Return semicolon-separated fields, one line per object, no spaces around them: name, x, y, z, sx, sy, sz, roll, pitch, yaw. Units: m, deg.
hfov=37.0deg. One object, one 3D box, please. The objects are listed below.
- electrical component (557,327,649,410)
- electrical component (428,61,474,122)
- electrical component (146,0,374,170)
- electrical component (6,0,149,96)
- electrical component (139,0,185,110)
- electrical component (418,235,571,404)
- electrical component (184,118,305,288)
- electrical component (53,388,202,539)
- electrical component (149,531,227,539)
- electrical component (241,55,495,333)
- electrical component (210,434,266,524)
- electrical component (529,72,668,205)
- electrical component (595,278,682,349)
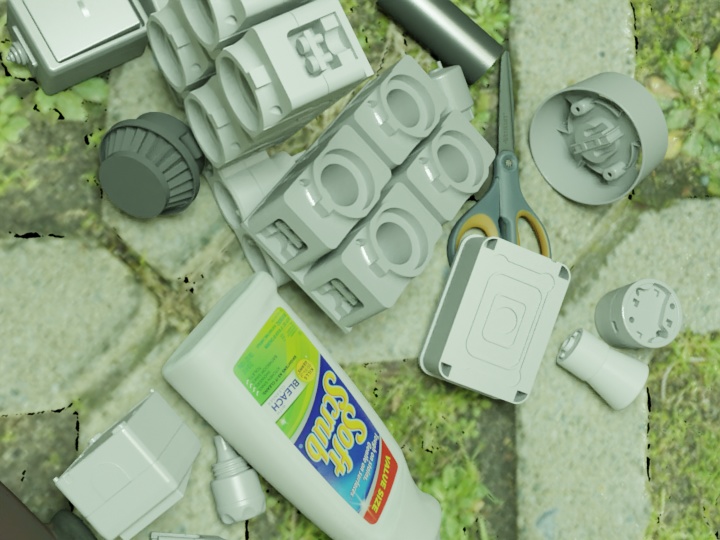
electrical component;0.190;0.076;0.856;0.065;0.044;0.044;34;72;-6
electrical component;0.071;-0.124;0.848;0.040;0.040;0.078;-27;104;-20
electrical component;-0.072;-0.132;0.662;0.060;0.186;0.105;-28;94;-20
electrical component;-0.202;-0.169;0.751;0.096;0.061;0.061;-30;92;-20
electrical component;-0.101;-0.189;0.791;0.109;0.056;0.108;-23;89;-20
electrical component;0.099;0.036;0.812;0.078;0.057;0.113;21;86;-14
electrical component;-0.065;-0.063;0.785;0.074;0.052;0.138;-28;91;-21
electrical component;-0.146;0.127;0.710;0.062;0.096;0.061;-39;96;9
electrical component;-0.116;0.225;0.723;0.056;0.050;0.089;8;79;-17
electrical component;0.015;-0.061;0.770;0.105;0.060;0.186;47;50;-12
electrical component;-0.089;0.144;0.754;0.035;0.035;0.061;-15;84;-20
electrical component;0.192;-0.106;0.858;0.064;0.099;0.099;-32;93;-26
electrical component;0.223;0.037;0.869;0.055;0.047;0.055;3;80;-18
